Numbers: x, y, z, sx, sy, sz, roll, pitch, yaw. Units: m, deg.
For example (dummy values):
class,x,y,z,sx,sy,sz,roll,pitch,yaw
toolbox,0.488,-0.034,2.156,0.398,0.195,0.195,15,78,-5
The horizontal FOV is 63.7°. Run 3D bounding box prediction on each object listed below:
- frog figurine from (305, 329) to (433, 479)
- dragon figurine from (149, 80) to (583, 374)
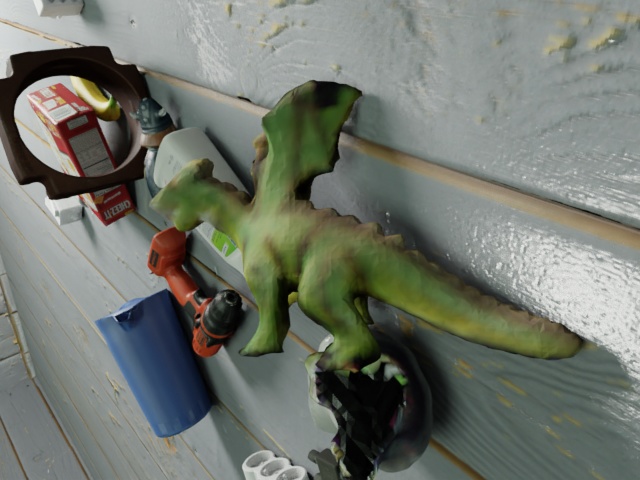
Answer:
class,x,y,z,sx,sy,sz,roll,pitch,yaw
frog figurine,0.046,0.156,0.517,0.138,0.123,0.158,47,175,13
dragon figurine,0.001,-0.023,0.466,0.409,0.123,0.242,-3,96,31
